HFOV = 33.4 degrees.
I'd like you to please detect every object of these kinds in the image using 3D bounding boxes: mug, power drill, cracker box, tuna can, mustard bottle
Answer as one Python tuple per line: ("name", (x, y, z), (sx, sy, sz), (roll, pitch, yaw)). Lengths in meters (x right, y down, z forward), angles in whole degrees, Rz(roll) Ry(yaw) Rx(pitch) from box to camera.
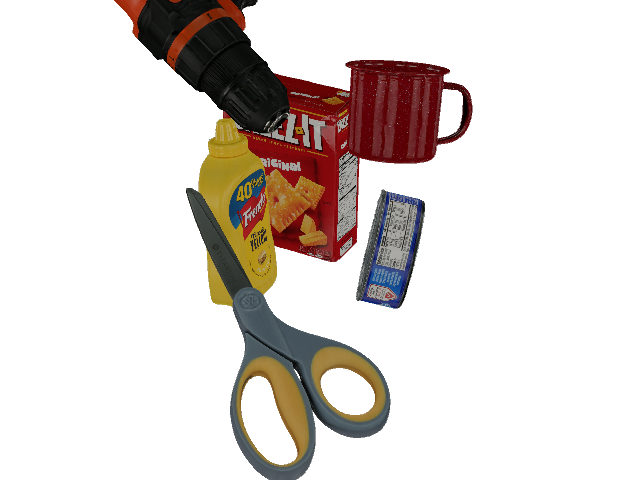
("mug", (0.078, -0.115, 0.959), (0.117, 0.081, 0.093), (2, 16, -6))
("power drill", (-0.042, -0.174, 0.739), (0.187, 0.184, 0.057), (-36, -11, -34))
("cracker box", (-0.038, -0.092, 1.338), (0.164, 0.214, 0.072), (17, 36, 24))
("tuna can", (0.053, 0.007, 0.800), (0.034, 0.086, 0.086), (13, 0, 0))
("mustard bottle", (-0.089, -0.034, 1.118), (0.058, 0.192, 0.096), (7, 26, 27))

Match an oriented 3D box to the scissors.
("scissors", (-0.020, 0.042, 0.611), (0.096, 0.202, 0.016), (-5, -37, -9))
